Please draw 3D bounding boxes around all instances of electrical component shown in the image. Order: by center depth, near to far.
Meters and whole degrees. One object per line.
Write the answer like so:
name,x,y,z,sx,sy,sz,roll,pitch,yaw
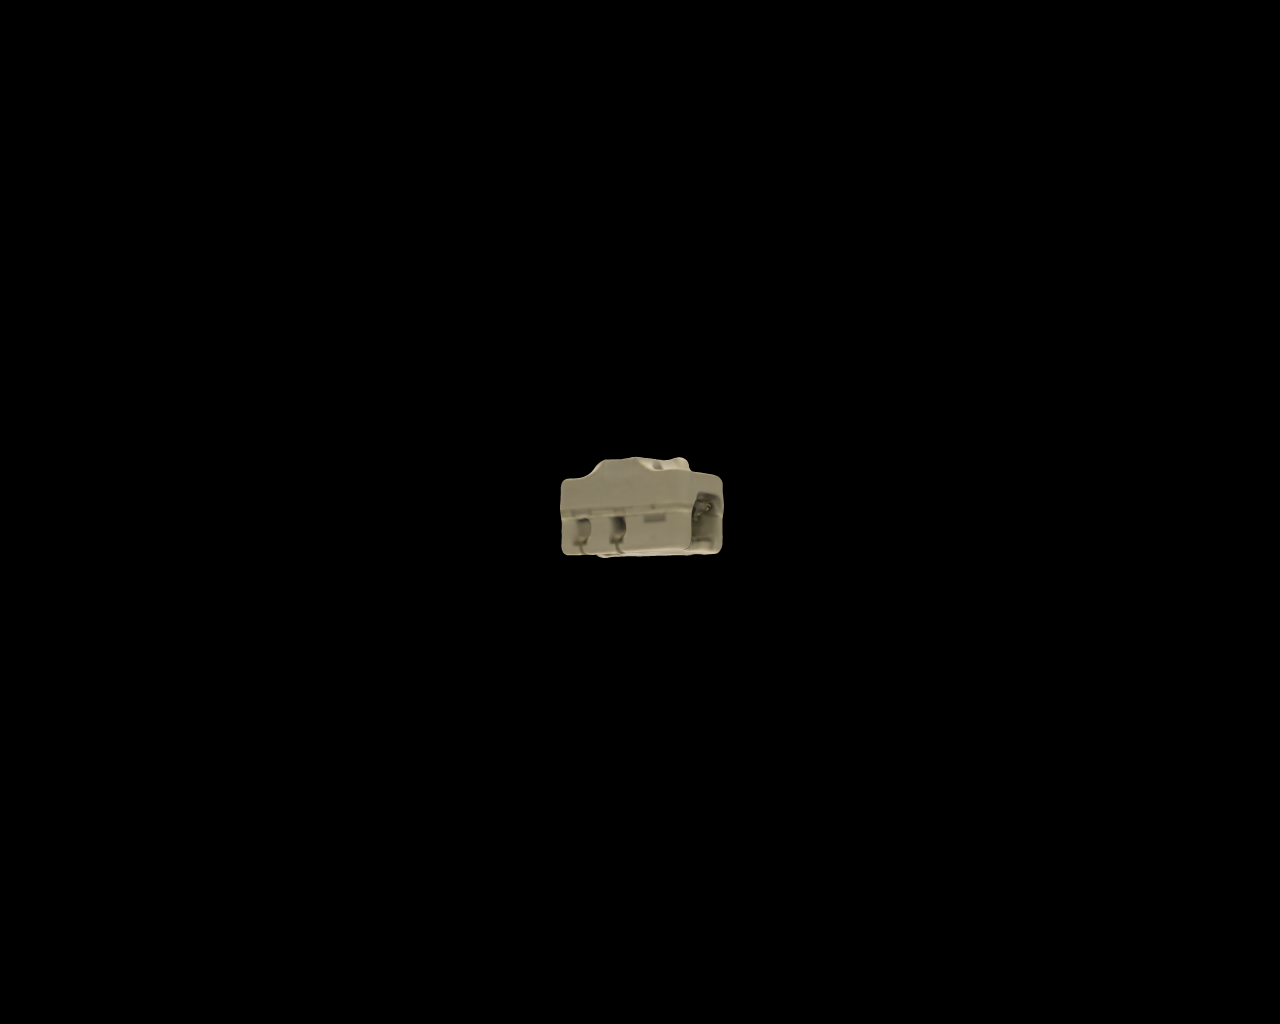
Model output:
electrical component,0.001,-0.003,0.650,0.089,0.055,0.050,-3,-6,33
